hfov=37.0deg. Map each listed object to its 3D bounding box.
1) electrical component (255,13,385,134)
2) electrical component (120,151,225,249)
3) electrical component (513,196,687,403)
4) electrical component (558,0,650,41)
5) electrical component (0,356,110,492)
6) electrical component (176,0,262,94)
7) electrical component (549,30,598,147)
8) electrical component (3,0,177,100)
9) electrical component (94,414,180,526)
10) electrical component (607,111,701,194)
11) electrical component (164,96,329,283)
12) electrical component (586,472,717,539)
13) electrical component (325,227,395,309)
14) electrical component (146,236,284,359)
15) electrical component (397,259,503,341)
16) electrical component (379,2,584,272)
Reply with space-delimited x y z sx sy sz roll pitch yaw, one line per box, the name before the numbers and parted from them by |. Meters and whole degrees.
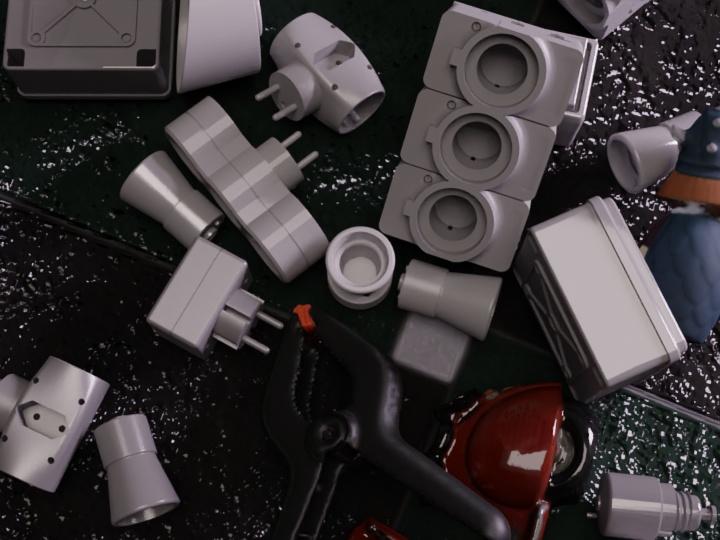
electrical component | -0.036 -0.129 0.747 0.079 0.043 0.077 -35 78 -28
electrical component | -0.125 -0.044 0.733 0.065 0.044 0.044 41 79 5
electrical component | 0.147 0.023 0.682 0.056 0.108 0.108 -23 77 -3
electrical component | 0.143 -0.245 0.761 0.062 0.089 0.150 -40 79 -10
electrical component | -0.215 0.092 0.695 0.079 0.043 0.077 24 77 6
electrical component | -0.102 -0.175 0.739 0.064 0.099 0.099 -10 76 -9
electrical component | 0.111 -0.132 0.746 0.096 0.061 0.061 13 76 3
electrical component | -0.188 -0.178 0.759 0.109 0.056 0.108 0 75 0
electrical component | -0.146 0.126 0.688 0.044 0.044 0.065 -20 72 -5
electrical component | 0.211 -0.084 0.746 0.065 0.044 0.044 -22 77 -11
electrical component | -0.063 -0.065 0.732 0.074 0.052 0.138 -38 78 -9
electrical component | 0.186 0.151 0.683 0.078 0.040 0.040 6 75 1
electrical component | 0.000 0.000 0.714 0.045 0.055 0.045 0 75 0
electrical component | -0.089 0.028 0.710 0.077 0.047 0.065 28 77 7
electrical component | 0.058 0.017 0.718 0.065 0.044 0.044 17 76 9
electrical component | 0.077 -0.085 0.695 0.089 0.061 0.150 18 111 4
